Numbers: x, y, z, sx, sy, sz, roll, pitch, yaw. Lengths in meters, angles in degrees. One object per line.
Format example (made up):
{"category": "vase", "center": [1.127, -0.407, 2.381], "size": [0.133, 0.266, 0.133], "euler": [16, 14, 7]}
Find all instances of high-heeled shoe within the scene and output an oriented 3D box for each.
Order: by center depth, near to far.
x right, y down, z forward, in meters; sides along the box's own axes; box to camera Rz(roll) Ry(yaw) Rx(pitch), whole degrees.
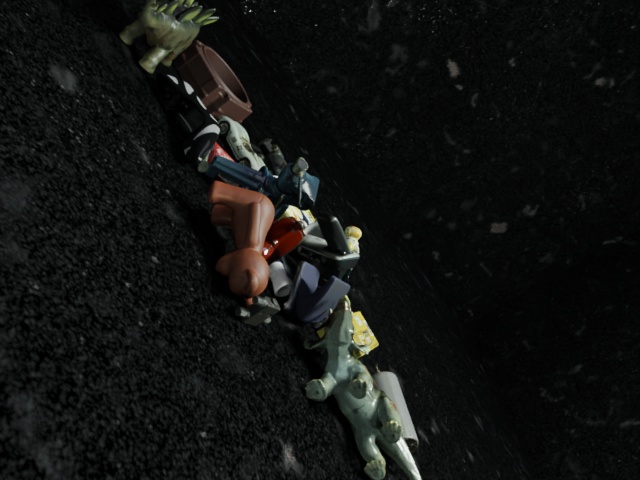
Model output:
{"category": "high-heeled shoe", "center": [-0.281, -0.254, 1.088], "size": [0.145, 0.086, 0.249], "euler": [41, 18, -30]}

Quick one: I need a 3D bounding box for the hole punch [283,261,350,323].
{"category": "hole punch", "center": [-0.004, 0.115, 1.091], "size": [0.092, 0.115, 0.142], "euler": [17, -7, 20]}

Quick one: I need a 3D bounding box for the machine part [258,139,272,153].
{"category": "machine part", "center": [-0.136, -0.244, 1.622], "size": [0.139, 0.039, 0.084], "euler": [60, 20, 7]}

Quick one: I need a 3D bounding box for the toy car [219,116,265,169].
{"category": "toy car", "center": [-0.195, -0.230, 1.353], "size": [0.202, 0.056, 0.073], "euler": [61, 15, 15]}

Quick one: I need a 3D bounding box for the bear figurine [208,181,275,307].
{"category": "bear figurine", "center": [-0.145, 0.011, 0.941], "size": [0.120, 0.132, 0.196], "euler": [105, -5, -64]}

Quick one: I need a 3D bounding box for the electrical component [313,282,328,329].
{"category": "electrical component", "center": [0.013, 0.137, 1.183], "size": [0.045, 0.102, 0.078], "euler": [45, 9, -29]}

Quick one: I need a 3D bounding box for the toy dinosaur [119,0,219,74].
{"category": "toy dinosaur", "center": [-0.322, -0.456, 1.139], "size": [0.105, 0.198, 0.472], "euler": [49, 14, -18]}

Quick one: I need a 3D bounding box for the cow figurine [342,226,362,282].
{"category": "cow figurine", "center": [0.065, 0.045, 1.448], "size": [0.068, 0.167, 0.098], "euler": [17, 40, 2]}

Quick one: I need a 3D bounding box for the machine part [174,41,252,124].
{"category": "machine part", "center": [-0.275, -0.408, 1.415], "size": [0.201, 0.087, 0.201], "euler": [60, 16, 10]}

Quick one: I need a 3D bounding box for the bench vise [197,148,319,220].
{"category": "bench vise", "center": [-0.132, -0.118, 1.112], "size": [0.240, 0.223, 0.129], "euler": [24, 66, -18]}

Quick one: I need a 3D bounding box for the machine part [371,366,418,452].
{"category": "machine part", "center": [0.154, 0.375, 1.169], "size": [0.079, 0.079, 0.243], "euler": [47, 18, -36]}

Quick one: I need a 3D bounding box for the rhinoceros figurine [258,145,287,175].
{"category": "rhinoceros figurine", "center": [-0.110, -0.178, 1.515], "size": [0.190, 0.073, 0.112], "euler": [62, 4, 27]}

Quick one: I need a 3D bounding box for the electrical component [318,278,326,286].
{"category": "electrical component", "center": [-0.013, 0.077, 1.264], "size": [0.047, 0.075, 0.119], "euler": [51, 19, -25]}

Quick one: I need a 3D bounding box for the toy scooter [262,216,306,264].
{"category": "toy scooter", "center": [-0.082, -0.006, 1.089], "size": [0.075, 0.135, 0.184], "euler": [54, 13, -7]}

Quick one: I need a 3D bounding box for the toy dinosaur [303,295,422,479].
{"category": "toy dinosaur", "center": [0.085, 0.308, 1.029], "size": [0.404, 0.131, 0.192], "euler": [62, 14, -7]}

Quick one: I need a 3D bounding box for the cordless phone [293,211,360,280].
{"category": "cordless phone", "center": [-0.003, -0.004, 1.140], "size": [0.147, 0.089, 0.184], "euler": [23, -28, 31]}

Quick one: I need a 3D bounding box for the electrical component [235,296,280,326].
{"category": "electrical component", "center": [-0.099, 0.119, 0.905], "size": [0.094, 0.063, 0.021], "euler": [36, 25, -58]}

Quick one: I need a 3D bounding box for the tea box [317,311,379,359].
{"category": "tea box", "center": [0.067, 0.224, 1.222], "size": [0.098, 0.068, 0.169], "euler": [60, 16, 14]}

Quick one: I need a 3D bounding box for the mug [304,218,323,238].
{"category": "mug", "center": [-0.011, 0.001, 1.321], "size": [0.107, 0.081, 0.109], "euler": [111, -23, -67]}
